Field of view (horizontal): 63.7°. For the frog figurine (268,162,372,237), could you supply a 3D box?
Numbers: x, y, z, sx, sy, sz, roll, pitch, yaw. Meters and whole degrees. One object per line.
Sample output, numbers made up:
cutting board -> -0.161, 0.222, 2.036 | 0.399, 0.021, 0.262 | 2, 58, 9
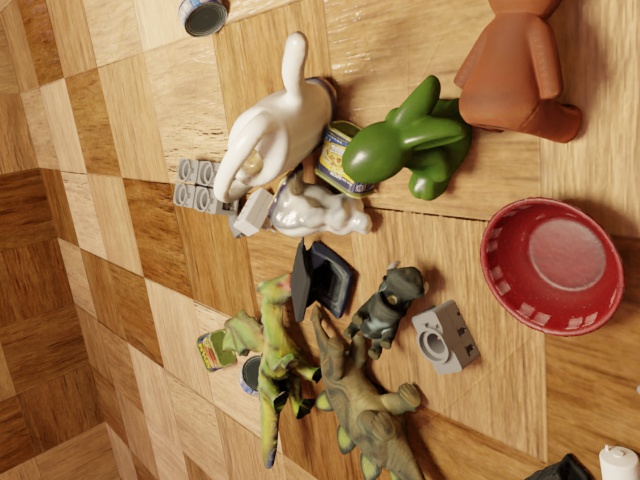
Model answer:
frog figurine -> 0.003, -0.042, 0.835 | 0.159, 0.122, 0.137 | 34, 3, 1

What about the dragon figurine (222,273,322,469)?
dragon figurine -> -0.121, 0.257, 1.076 | 0.122, 0.404, 0.246 | -2, 31, -47

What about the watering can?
watering can -> -0.048, -0.179, 0.754 | 0.228, 0.104, 0.341 | -45, -3, -44
